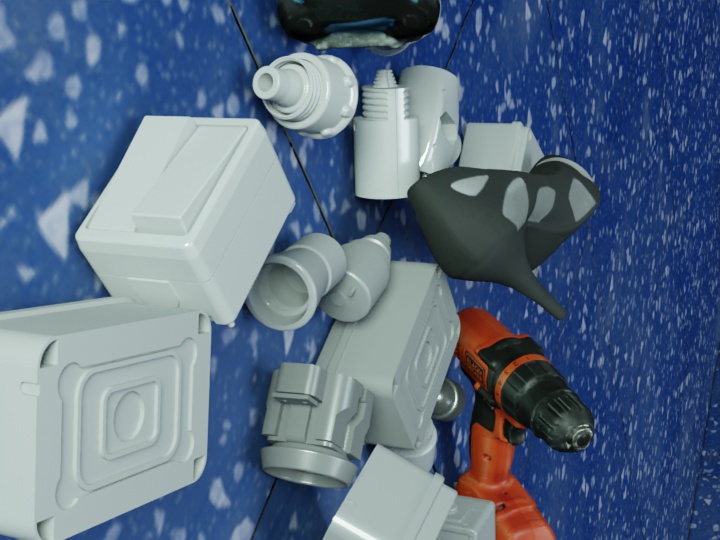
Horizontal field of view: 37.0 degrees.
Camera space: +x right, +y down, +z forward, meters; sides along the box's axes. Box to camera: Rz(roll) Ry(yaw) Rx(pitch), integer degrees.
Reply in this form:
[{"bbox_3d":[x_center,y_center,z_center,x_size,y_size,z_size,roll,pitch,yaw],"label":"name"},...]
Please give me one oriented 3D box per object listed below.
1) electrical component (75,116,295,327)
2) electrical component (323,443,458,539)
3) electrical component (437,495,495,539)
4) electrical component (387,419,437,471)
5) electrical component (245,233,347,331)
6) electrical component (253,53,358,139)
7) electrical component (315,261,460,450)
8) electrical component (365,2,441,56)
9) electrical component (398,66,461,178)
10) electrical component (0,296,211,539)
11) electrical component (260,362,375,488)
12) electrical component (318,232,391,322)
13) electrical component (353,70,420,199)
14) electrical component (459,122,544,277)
[{"bbox_3d":[-0.076,-0.031,0.489,0.061,0.062,0.096,68,35,-45],"label":"electrical component"},{"bbox_3d":[0.007,0.174,0.661,0.078,0.057,0.113,-53,169,-50],"label":"electrical component"},{"bbox_3d":[0.074,0.221,0.866,0.061,0.062,0.096,-33,124,-60],"label":"electrical component"},{"bbox_3d":[0.035,0.117,0.769,0.078,0.040,0.040,92,19,-47],"label":"electrical component"},{"bbox_3d":[-0.034,0.003,0.615,0.065,0.044,0.044,-43,132,-63],"label":"electrical component"},{"bbox_3d":[-0.034,-0.098,0.592,0.062,0.048,0.048,0,94,-59],"label":"electrical component"},{"bbox_3d":[0.019,0.055,0.721,0.078,0.057,0.113,68,35,-44],"label":"electrical component"},{"bbox_3d":[0.025,-0.168,0.707,0.055,0.045,0.045,-45,134,-56],"label":"electrical component"},{"bbox_3d":[0.050,-0.095,0.776,0.079,0.043,0.077,36,62,-62],"label":"electrical component"},{"bbox_3d":[-0.114,0.054,0.427,0.113,0.057,0.078,-9,103,-65],"label":"electrical component"},{"bbox_3d":[-0.026,0.093,0.628,0.078,0.058,0.057,47,49,-58],"label":"electrical component"},{"bbox_3d":[0.000,0.000,0.688,0.078,0.040,0.040,-53,140,-50],"label":"electrical component"},{"bbox_3d":[0.017,-0.090,0.705,0.043,0.043,0.081,-29,121,-61],"label":"electrical component"},{"bbox_3d":[0.122,-0.057,0.927,0.109,0.056,0.108,43,55,-60],"label":"electrical component"}]
